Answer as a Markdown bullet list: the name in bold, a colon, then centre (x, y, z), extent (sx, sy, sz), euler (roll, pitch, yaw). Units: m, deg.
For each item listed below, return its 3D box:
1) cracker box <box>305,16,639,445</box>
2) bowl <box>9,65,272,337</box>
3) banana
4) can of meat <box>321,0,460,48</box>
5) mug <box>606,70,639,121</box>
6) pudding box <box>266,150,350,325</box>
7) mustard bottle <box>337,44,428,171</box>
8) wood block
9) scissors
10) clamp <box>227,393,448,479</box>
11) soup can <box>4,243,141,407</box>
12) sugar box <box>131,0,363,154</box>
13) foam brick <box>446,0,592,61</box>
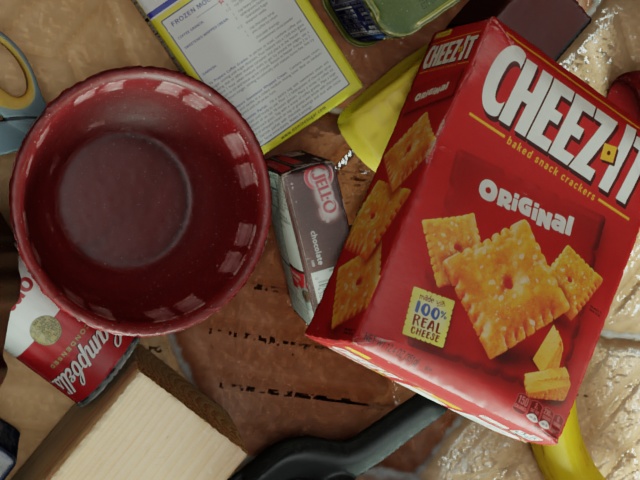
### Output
- **cracker box**: centre (0.109, -0.002, 0.658), extent (0.164, 0.072, 0.213), euler (29, 78, -24)
- **bowl**: centre (-0.113, -0.024, 0.656), extent (0.161, 0.055, 0.162), euler (-2, 94, -25)
- **banana**: centre (0.181, 0.121, 0.786), extent (0.069, 0.037, 0.198), euler (-23, 105, -29)
- **can of meat**: centre (0.059, -0.171, 0.686), extent (0.102, 0.084, 0.057), euler (-36, 105, -6)
- **mug**: centre (0.251, -0.073, 0.753), extent (0.081, 0.093, 0.117), euler (-9, 137, -7)
- **pudding box**: centre (-0.005, 0.001, 0.693), extent (0.039, 0.090, 0.113), euler (-14, 102, -10)
- **mustard bottle**: centre (0.102, -0.034, 0.730), extent (0.096, 0.058, 0.191), euler (-40, 105, -14)
- **wood block**: centre (-0.151, 0.177, 0.684), extent (0.090, 0.090, 0.206), euler (40, 88, -16)
- **scissors**: centre (-0.174, -0.050, 0.668), extent (0.096, 0.016, 0.201), euler (-47, 114, -13)
- **clamp**: centre (0.016, 0.161, 0.747), extent (0.171, 0.039, 0.120), euler (1, 102, -16)
- **soup can**: centre (-0.170, 0.048, 0.672), extent (0.102, 0.068, 0.068), euler (40, 88, -15)
- **sugar box**: centre (-0.060, -0.146, 0.682), extent (0.093, 0.048, 0.176), euler (-35, 101, -5)
- **foam brick**: centre (0.131, -0.144, 0.712), extent (0.053, 0.078, 0.051), euler (42, 86, -17)
